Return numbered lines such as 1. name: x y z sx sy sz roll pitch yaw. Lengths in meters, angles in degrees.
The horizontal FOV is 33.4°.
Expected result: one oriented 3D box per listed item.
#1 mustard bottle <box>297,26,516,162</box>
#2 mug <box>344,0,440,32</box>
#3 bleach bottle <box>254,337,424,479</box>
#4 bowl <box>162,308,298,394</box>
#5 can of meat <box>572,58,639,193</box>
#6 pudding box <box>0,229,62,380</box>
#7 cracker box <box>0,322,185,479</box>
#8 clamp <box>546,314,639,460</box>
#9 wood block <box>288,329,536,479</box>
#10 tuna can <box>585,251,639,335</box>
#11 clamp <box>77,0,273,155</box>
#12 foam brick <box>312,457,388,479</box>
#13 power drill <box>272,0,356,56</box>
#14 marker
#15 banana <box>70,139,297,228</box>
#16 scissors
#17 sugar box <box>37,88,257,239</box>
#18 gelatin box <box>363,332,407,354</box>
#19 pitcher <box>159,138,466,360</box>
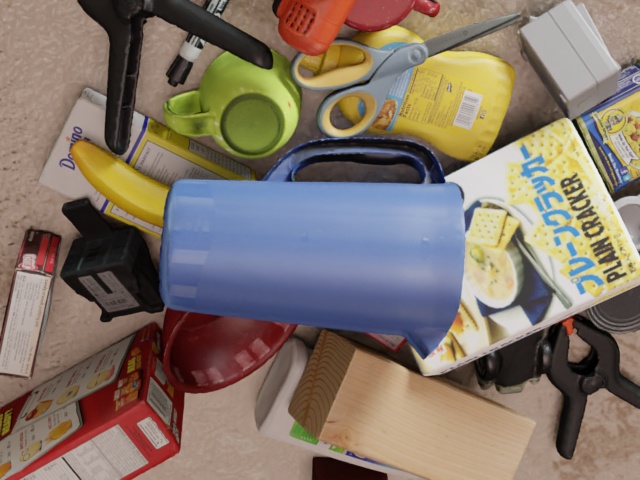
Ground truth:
1. mustard bottle: 0.071 -0.139 0.956 0.191 0.058 0.096 15 110 -12
2. mug: 0.050 -0.219 0.908 0.117 0.081 0.093 25 108 -16
3. bleach bottle: 0.065 0.186 1.093 0.250 0.068 0.103 20 108 -17
4. bowl: -0.090 0.067 1.005 0.161 0.055 0.162 -28 144 -23
5. can of meat: 0.286 -0.104 0.996 0.084 0.057 0.102 -28 113 7
6. pudding box: -0.270 0.059 0.986 0.039 0.090 0.113 11 112 -12
7. cracker box: -0.231 0.186 1.004 0.214 0.164 0.072 -30 111 7
8. clamp: 0.274 0.152 1.114 0.120 0.039 0.171 -35 108 2
9. wood block: 0.087 0.169 1.016 0.205 0.090 0.091 24 89 -21
10. tuna can: 0.304 0.050 1.075 0.086 0.034 0.086 -2 113 -5
11. clamp: -0.138 -0.194 0.880 0.165 0.036 0.210 -20 91 18
12. foam brick: 0.031 0.264 1.127 0.078 0.051 0.053 -1 113 -6
13. power drill: -0.025 -0.265 0.841 0.188 0.057 0.184 37 106 21
14. marker: -0.102 -0.188 0.938 0.020 0.020 0.121 27 107 -16
15. banana: -0.123 -0.040 0.940 0.197 0.037 0.069 8 96 -8
16. scissors: 0.075 -0.139 0.917 0.201 0.016 0.096 -6 109 -5
17. sugar box: -0.156 -0.058 0.974 0.176 0.048 0.093 27 109 -13
18. gelatin box: 0.044 0.062 1.031 0.089 0.073 0.030 33 105 -18
19. pitcher: -0.006 0.001 0.884 0.242 0.149 0.145 4 117 -3
